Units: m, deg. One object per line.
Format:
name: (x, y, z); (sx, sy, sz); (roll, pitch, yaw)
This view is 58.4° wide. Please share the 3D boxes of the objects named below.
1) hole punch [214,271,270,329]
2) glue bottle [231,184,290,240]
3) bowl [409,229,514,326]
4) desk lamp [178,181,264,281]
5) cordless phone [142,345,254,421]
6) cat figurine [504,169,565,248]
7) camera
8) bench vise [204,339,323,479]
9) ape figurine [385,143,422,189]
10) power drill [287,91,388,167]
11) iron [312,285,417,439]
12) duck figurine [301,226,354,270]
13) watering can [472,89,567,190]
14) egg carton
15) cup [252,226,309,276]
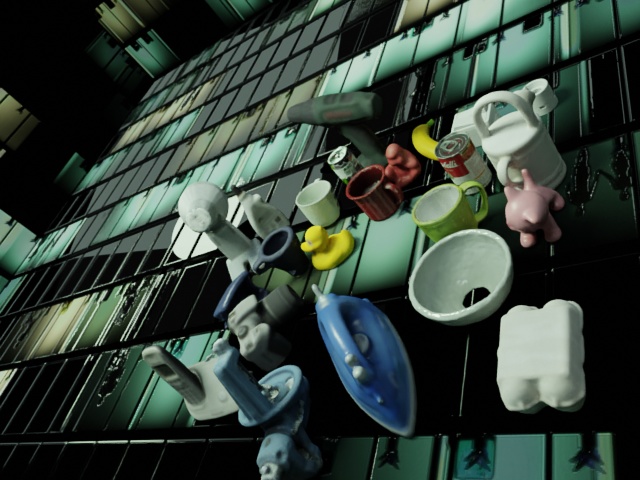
hole punch: (-0.182, 0.127, 1.226); (0.100, 0.091, 0.109); (-2, 51, 46)
glue bottle: (-0.148, -0.070, 1.339); (0.078, 0.174, 0.037); (-46, 33, -5)
bowl: (0.223, 0.069, 0.869); (0.167, 0.075, 0.167); (-28, 35, 23)
desk lamp: (-0.235, -0.024, 1.343); (0.118, 0.214, 0.202); (-41, 33, 4)
cordless phone: (-0.225, 0.247, 1.046); (0.147, 0.186, 0.094); (-24, 37, 28)
cat figurine: (0.317, -0.052, 0.867); (0.067, 0.118, 0.128); (-15, 42, 37)
camera: (-0.099, 0.152, 1.098); (0.137, 0.101, 0.143); (-41, 32, 4)
bench vise: (-0.077, 0.248, 0.852); (0.121, 0.220, 0.207); (-40, 33, 5)
ape figurine: (0.165, -0.159, 1.179); (0.077, 0.092, 0.076); (4, 55, 49)
power drill: (0.061, -0.242, 1.277); (0.228, 0.209, 0.076); (-9, 45, 41)
iron: (0.058, 0.170, 0.869); (0.118, 0.142, 0.257); (-39, 33, 7)
duck figurine: (0.011, 0.004, 1.164); (0.104, 0.086, 0.077); (-31, 34, 18)
watering can: (0.316, -0.169, 0.932); (0.100, 0.195, 0.173); (-23, 37, 28)
egg carton: (0.280, 0.146, 0.723); (0.107, 0.070, 0.150); (-16, 41, 35)
cup: (-0.076, 0.043, 1.205); (0.118, 0.095, 0.091); (-45, 32, -3)
